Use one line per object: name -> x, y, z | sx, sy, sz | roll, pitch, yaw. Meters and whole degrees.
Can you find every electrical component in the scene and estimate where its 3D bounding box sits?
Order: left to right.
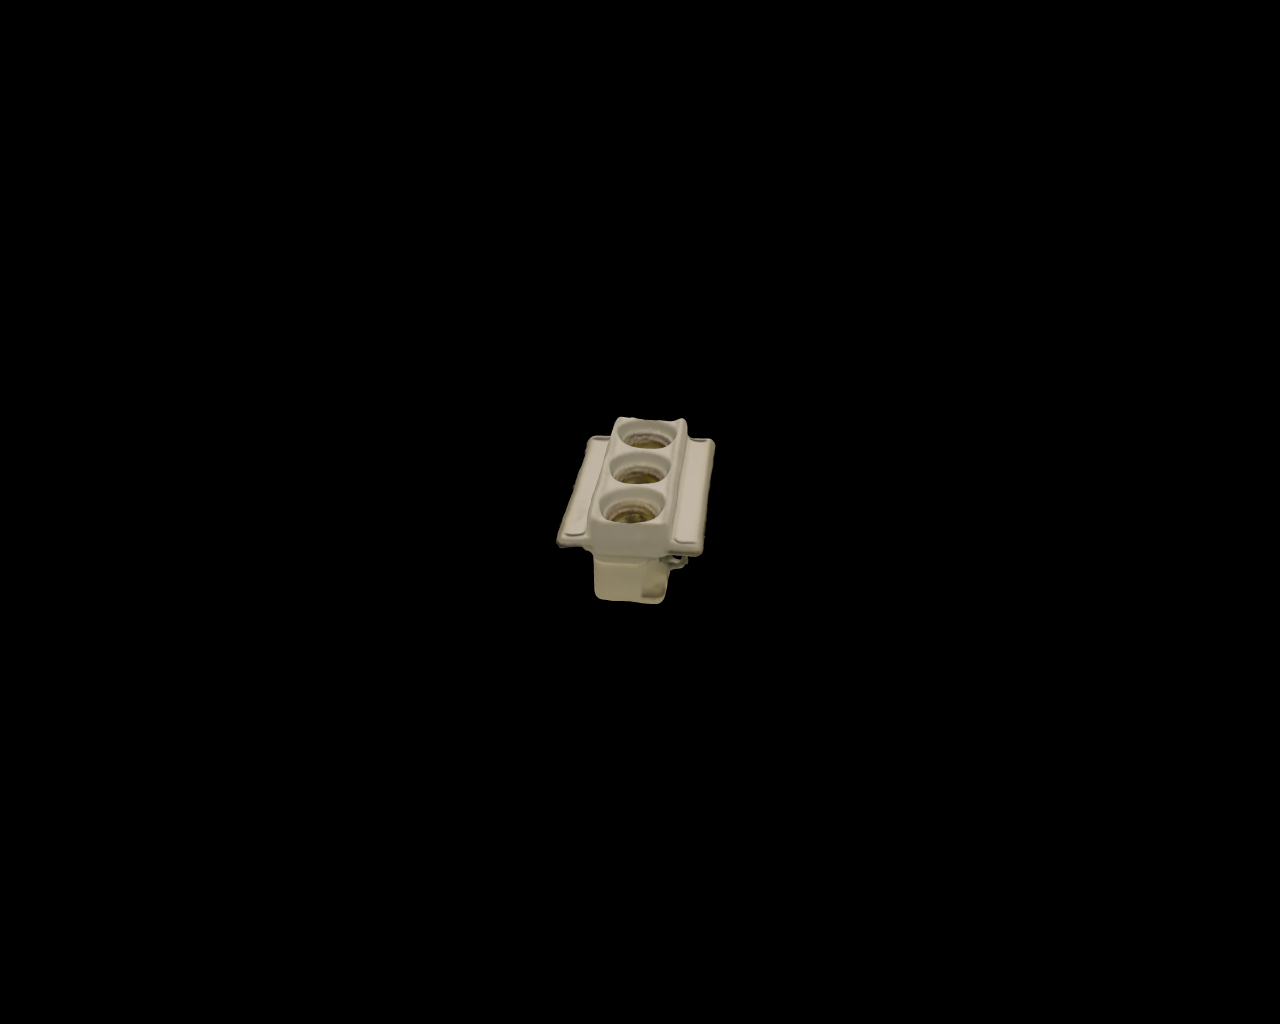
electrical component -> 0.001, -0.003, 0.650 | 0.079, 0.063, 0.121 | 3, 34, 5
